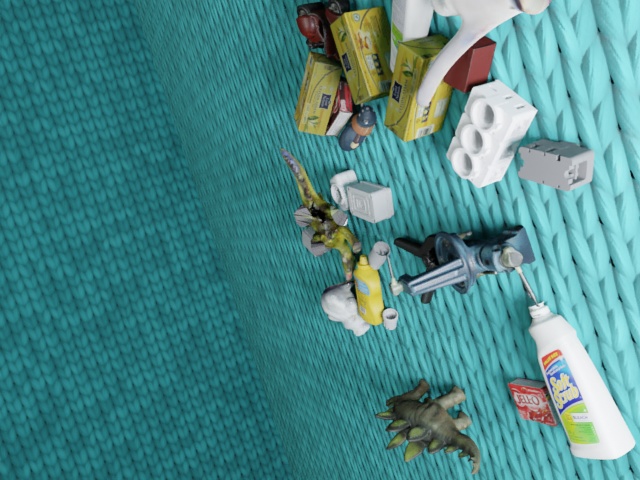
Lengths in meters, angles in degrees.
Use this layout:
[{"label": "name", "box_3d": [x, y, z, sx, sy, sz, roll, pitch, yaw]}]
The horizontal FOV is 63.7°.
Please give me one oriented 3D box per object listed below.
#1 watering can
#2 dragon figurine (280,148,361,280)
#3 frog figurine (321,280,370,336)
[{"label": "watering can", "box_3d": [0.229, -0.351, 0.722, 0.227, 0.104, 0.342, 33, 123, 54]}, {"label": "dragon figurine", "box_3d": [0.004, -0.070, 1.389, 0.244, 0.122, 0.408, -96, -20, -81]}, {"label": "frog figurine", "box_3d": [0.072, 0.209, 1.514, 0.135, 0.123, 0.162, -34, 65, 46]}]
